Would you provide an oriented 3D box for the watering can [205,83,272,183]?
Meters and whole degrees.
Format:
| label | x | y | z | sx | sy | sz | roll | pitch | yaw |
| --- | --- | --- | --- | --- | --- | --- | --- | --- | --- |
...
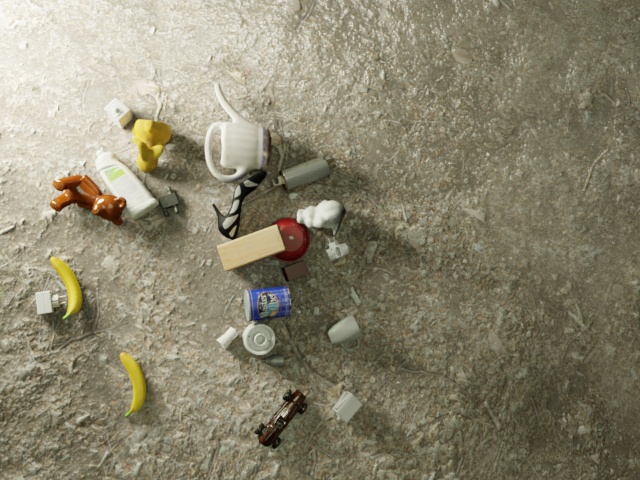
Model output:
| label | x | y | z | sx | sy | sz | roll | pitch | yaw |
| --- | --- | --- | --- | --- | --- | --- | --- | --- | --- |
| watering can | -0.275 | -0.363 | 1.764 | 0.224 | 0.103 | 0.350 | 4 | 82 | -15 |

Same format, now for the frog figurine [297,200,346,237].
| label | x | y | z | sx | sy | sz | roll | pitch | yaw |
| --- | --- | --- | --- | --- | --- | --- | --- | --- | --- |
| frog figurine | 0.005 | -0.090 | 1.795 | 0.159 | 0.120 | 0.141 | 23 | 44 | -2 |
